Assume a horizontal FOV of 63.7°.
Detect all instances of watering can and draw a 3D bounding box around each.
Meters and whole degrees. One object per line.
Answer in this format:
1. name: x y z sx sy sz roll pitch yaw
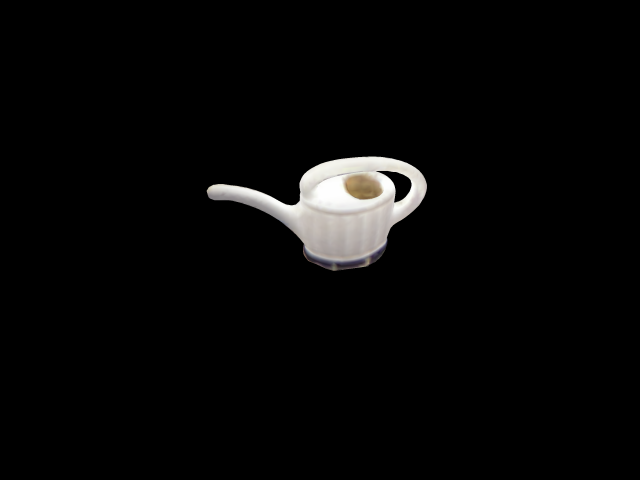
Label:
1. watering can: 0.003 -0.043 0.850 0.348 0.106 0.219 -7 -41 -6
